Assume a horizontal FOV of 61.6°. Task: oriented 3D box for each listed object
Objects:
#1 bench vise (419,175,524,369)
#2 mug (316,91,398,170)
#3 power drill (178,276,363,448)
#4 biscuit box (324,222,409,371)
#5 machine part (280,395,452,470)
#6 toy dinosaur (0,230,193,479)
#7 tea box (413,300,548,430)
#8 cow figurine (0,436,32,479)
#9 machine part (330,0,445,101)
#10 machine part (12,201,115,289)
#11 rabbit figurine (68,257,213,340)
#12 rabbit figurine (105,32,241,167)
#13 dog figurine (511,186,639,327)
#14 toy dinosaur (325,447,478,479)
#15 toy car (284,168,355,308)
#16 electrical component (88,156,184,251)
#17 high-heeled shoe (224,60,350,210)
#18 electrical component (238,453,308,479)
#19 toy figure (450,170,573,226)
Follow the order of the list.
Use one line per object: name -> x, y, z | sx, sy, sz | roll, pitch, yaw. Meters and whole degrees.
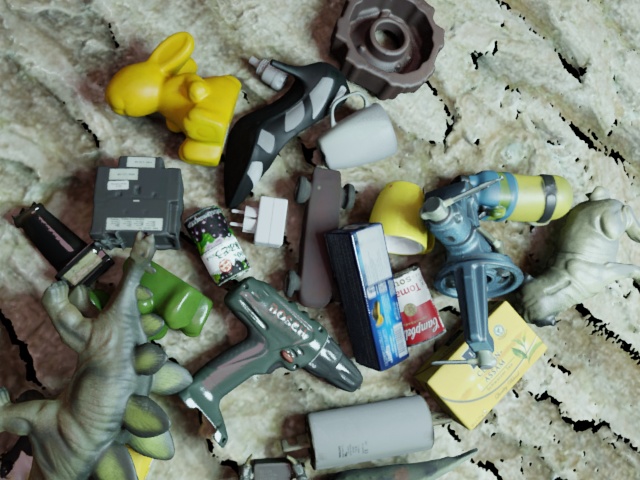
bench vise -> 0.203, 0.047, 0.722 | 0.129, 0.223, 0.240 | -10, 58, 21
mug -> 0.046, -0.155, 0.788 | 0.107, 0.081, 0.109 | -25, 113, -4
power drill -> -0.078, 0.181, 0.735 | 0.207, 0.086, 0.232 | -41, 98, -7
biscuit box -> 0.067, 0.078, 0.749 | 0.059, 0.063, 0.202 | -19, 102, -33
machine part -> 0.067, 0.267, 0.748 | 0.243, 0.079, 0.079 | -5, 85, -11
toy dinosaur -> -0.267, 0.213, 0.605 | 0.199, 0.105, 0.471 | 24, 93, 8
tea box -> 0.234, 0.179, 0.790 | 0.169, 0.068, 0.098 | -44, 93, -10
cow figurine -> -0.358, 0.268, 0.687 | 0.167, 0.068, 0.098 | -33, 84, -14
machine part -> 0.102, -0.304, 0.824 | 0.179, 0.056, 0.179 | 3, 78, -13
machine part -> -0.354, 0.007, 0.734 | 0.139, 0.039, 0.084 | 43, 88, -4
rabbit figurine -> -0.248, 0.109, 0.695 | 0.159, 0.121, 0.170 | 32, 77, 2
rabbit figurine -> -0.201, -0.201, 0.739 | 0.173, 0.122, 0.162 | 11, 77, -7
dog figurine -> 0.365, 0.024, 0.794 | 0.191, 0.121, 0.172 | -16, 86, -15
toy dinosaur -> 0.028, 0.395, 0.715 | 0.192, 0.131, 0.405 | 39, 73, -3
toy car -> -0.002, -0.002, 0.781 | 0.089, 0.053, 0.202 | 5, 87, -13
electrical component -> -0.246, -0.053, 0.736 | 0.115, 0.058, 0.134 | 3, 63, -10
high-heeled shoe -> -0.048, -0.150, 0.798 | 0.145, 0.086, 0.248 | 15, 101, -38
electrical component -> -0.069, 0.329, 0.737 | 0.102, 0.045, 0.078 | 7, 81, -8
toy figure -> 0.291, -0.064, 0.815 | 0.180, 0.089, 0.082 | 6, 88, -11
